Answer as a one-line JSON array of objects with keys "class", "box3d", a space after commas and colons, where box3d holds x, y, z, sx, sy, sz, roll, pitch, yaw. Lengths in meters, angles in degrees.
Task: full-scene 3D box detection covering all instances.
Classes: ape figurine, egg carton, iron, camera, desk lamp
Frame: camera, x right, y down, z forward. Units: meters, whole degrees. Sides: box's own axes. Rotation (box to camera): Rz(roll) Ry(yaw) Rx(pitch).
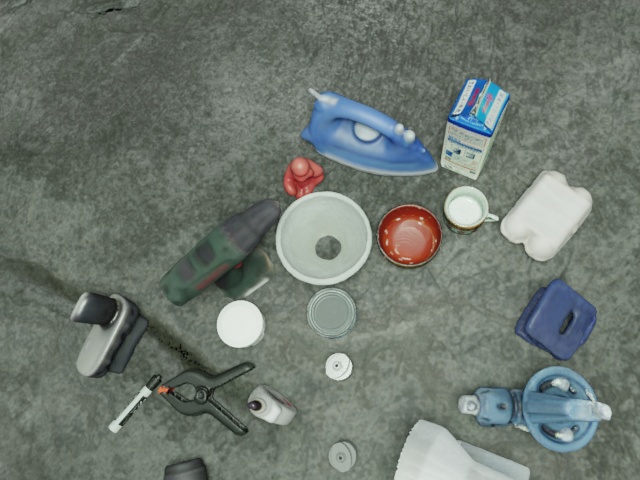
[{"class": "ape figurine", "box3d": [-0.033, -0.120, 1.038, 0.077, 0.092, 0.076, -13, 74, 4]}, {"class": "egg carton", "box3d": [0.385, -0.041, 0.973, 0.107, 0.069, 0.150, 38, 83, 15]}, {"class": "iron", "box3d": [0.092, -0.196, 1.016, 0.258, 0.141, 0.119, 22, 79, 13]}, {"class": "camera", "box3d": [-0.194, 0.420, 0.910, 0.143, 0.101, 0.137, -15, 74, 3]}, {"class": "desk lamp", "box3d": [0.209, 0.342, 0.818, 0.203, 0.214, 0.118, 17, 78, 12]}]

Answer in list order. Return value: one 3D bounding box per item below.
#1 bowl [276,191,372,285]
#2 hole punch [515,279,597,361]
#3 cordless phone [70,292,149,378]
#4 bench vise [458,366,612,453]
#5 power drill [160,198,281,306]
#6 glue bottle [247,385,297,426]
[{"class": "bowl", "box3d": [0.009, 0.004, 1.008, 0.167, 0.075, 0.167, -2, 75, 7]}, {"class": "hole punch", "box3d": [0.384, 0.128, 0.917, 0.101, 0.091, 0.109, 32, 81, 14]}, {"class": "cordless phone", "box3d": [-0.382, 0.155, 0.962, 0.094, 0.185, 0.148, 19, 78, 12]}, {"class": "bench vise", "box3d": [0.315, 0.254, 0.825, 0.207, 0.220, 0.121, -17, 73, 3]}, {"class": "power drill", "box3d": [-0.144, 0.031, 0.951, 0.229, 0.208, 0.075, -37, 73, -3]}, {"class": "glue bottle", "box3d": [-0.085, 0.261, 0.900, 0.078, 0.173, 0.037, 32, 81, 15]}]
